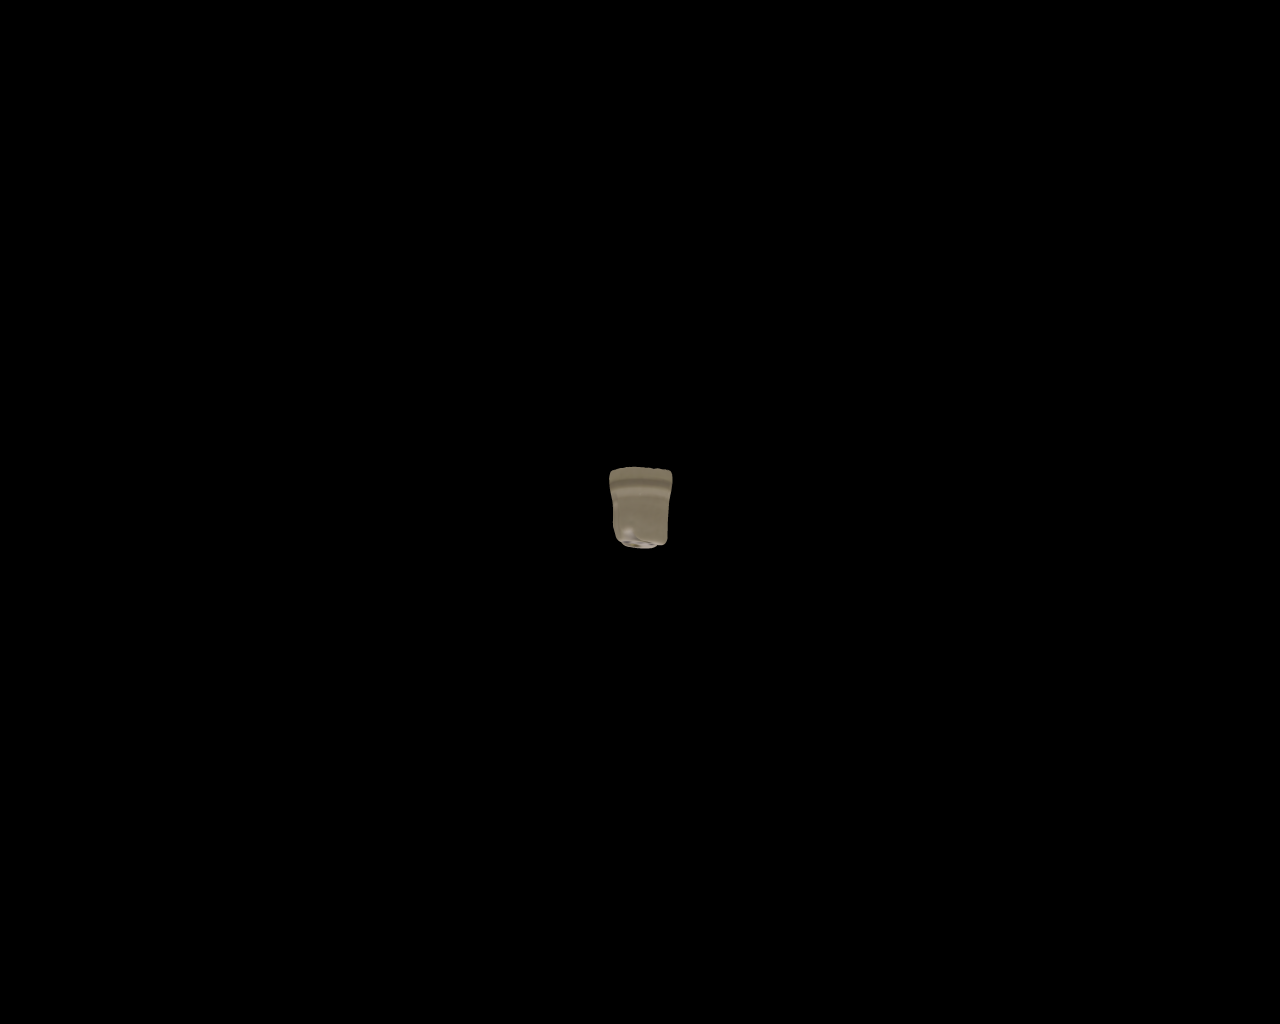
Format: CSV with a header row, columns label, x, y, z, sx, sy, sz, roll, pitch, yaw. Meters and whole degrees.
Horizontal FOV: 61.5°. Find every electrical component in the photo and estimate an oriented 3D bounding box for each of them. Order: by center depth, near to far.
label,x,y,z,sx,sy,sz,roll,pitch,yaw
electrical component,0.001,-0.003,0.650,0.040,0.046,0.040,0,-9,0
